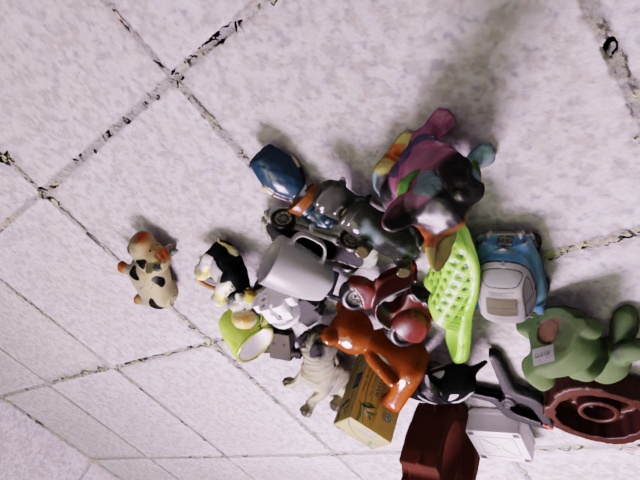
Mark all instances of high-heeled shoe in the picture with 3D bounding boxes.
[{"bbox_3d":[0.196,0.270,0.960,0.086,0.145,0.248,61,140,15],"label":"high-heeled shoe"}]

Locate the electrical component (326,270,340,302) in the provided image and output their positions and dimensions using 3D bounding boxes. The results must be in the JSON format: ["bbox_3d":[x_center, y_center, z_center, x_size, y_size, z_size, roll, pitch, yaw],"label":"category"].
[{"bbox_3d":[0.005,0.073,0.922,0.119,0.047,0.075,18,173,-9],"label":"electrical component"}]

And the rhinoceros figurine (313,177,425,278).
[{"bbox_3d":[0.077,-0.024,0.777,0.190,0.112,0.073,29,115,-22],"label":"rhinoceros figurine"}]

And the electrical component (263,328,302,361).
[{"bbox_3d":[-0.080,0.225,1.151,0.102,0.045,0.078,-3,103,26],"label":"electrical component"}]

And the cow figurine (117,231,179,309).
[{"bbox_3d":[-0.339,0.064,1.088,0.127,0.085,0.194,15,135,22],"label":"cow figurine"}]

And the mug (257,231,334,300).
[{"bbox_3d":[-0.027,0.040,0.836,0.107,0.081,0.109,28,110,-19],"label":"mug"}]

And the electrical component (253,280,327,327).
[{"bbox_3d":[-0.055,0.105,1.004,0.134,0.058,0.115,35,140,-8],"label":"electrical component"}]

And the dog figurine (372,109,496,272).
[{"bbox_3d":[0.119,-0.050,0.639,0.108,0.219,0.191,43,136,-12],"label":"dog figurine"}]

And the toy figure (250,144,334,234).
[{"bbox_3d":[-0.037,-0.076,0.810,0.064,0.058,0.154,-38,107,21],"label":"toy figure"}]

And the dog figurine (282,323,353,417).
[{"bbox_3d":[0.027,0.240,1.070,0.121,0.172,0.190,42,127,29],"label":"dog figurine"}]

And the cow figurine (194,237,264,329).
[{"bbox_3d":[-0.154,0.076,0.972,0.167,0.068,0.098,49,122,26],"label":"cow figurine"}]

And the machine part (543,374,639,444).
[{"bbox_3d":[0.472,0.278,0.911,0.180,0.056,0.179,14,138,13],"label":"machine part"}]

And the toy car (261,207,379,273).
[{"bbox_3d":[-0.002,-0.003,0.870,0.202,0.056,0.073,18,145,12],"label":"toy car"}]

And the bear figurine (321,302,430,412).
[{"bbox_3d":[0.093,0.205,0.979,0.196,0.120,0.131,24,136,5],"label":"bear figurine"}]

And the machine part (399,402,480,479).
[{"bbox_3d":[0.243,0.438,1.079,0.087,0.201,0.200,-5,130,35],"label":"machine part"}]

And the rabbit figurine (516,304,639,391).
[{"bbox_3d":[0.405,0.156,0.804,0.170,0.121,0.159,24,135,-24],"label":"rabbit figurine"}]

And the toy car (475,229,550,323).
[{"bbox_3d":[0.268,0.064,0.765,0.109,0.103,0.161,2,135,24],"label":"toy car"}]

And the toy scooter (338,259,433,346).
[{"bbox_3d":[0.134,0.096,0.885,0.183,0.075,0.135,36,117,-23],"label":"toy scooter"}]

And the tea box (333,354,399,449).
[{"bbox_3d":[0.103,0.297,1.032,0.098,0.170,0.068,34,138,-11],"label":"tea box"}]
